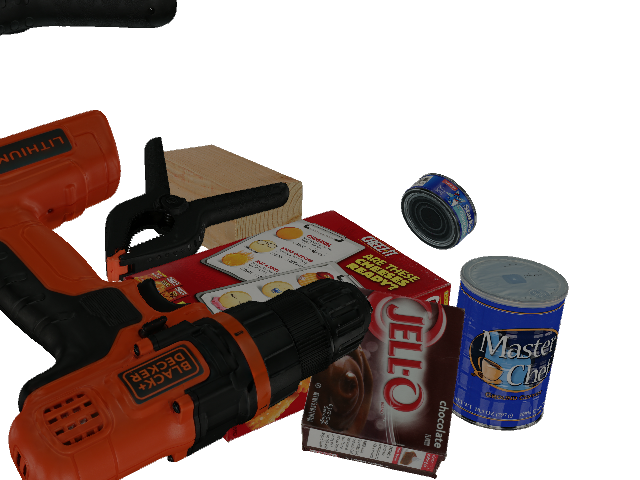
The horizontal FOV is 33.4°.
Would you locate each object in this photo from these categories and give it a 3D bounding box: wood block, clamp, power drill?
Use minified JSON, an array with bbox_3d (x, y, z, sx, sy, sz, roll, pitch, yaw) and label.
[{"bbox_3d":[-0.116,-0.047,1.288,0.090,0.090,0.206,-11,23,-34],"label":"wood block"},{"bbox_3d":[-0.173,-0.140,0.605,0.171,0.039,0.120,-6,23,-13],"label":"clamp"},{"bbox_3d":[-0.091,0.018,0.520,0.184,0.057,0.188,-23,56,-31],"label":"power drill"},{"bbox_3d":[-0.151,-0.031,1.038,0.165,0.036,0.209,25,41,22],"label":"clamp"}]

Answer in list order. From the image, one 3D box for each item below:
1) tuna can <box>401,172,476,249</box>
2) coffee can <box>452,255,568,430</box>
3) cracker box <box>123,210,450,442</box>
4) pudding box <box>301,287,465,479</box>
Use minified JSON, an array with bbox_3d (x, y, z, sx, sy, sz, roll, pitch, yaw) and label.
[{"bbox_3d":[0.134,-0.033,1.225,0.033,0.086,0.086,-40,24,-31],"label":"tuna can"},{"bbox_3d":[0.179,0.099,1.046,0.103,0.140,0.103,5,23,-2],"label":"coffee can"},{"bbox_3d":[-0.028,0.061,0.869,0.213,0.072,0.164,-18,34,-31],"label":"cracker box"},{"bbox_3d":[0.041,0.087,0.680,0.090,0.113,0.039,11,-36,4],"label":"pudding box"}]
